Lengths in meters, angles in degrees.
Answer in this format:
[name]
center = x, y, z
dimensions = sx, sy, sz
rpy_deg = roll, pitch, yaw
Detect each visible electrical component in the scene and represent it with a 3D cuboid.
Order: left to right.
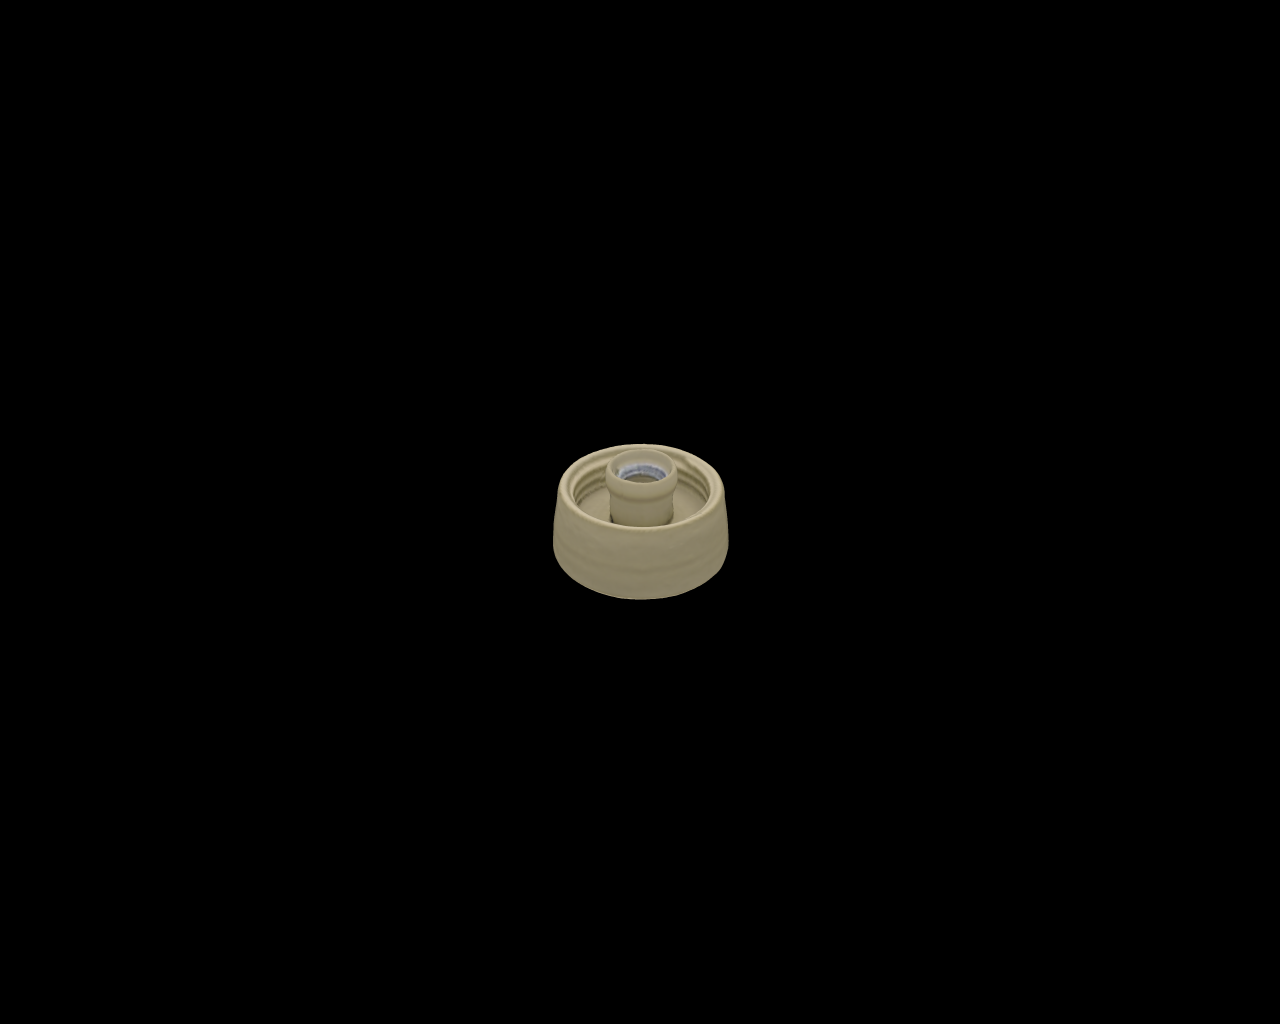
[electrical component]
center = 0.001, -0.003, 0.650
dimensions = 0.108, 0.060, 0.108
rpy_deg = 0, 33, 0
